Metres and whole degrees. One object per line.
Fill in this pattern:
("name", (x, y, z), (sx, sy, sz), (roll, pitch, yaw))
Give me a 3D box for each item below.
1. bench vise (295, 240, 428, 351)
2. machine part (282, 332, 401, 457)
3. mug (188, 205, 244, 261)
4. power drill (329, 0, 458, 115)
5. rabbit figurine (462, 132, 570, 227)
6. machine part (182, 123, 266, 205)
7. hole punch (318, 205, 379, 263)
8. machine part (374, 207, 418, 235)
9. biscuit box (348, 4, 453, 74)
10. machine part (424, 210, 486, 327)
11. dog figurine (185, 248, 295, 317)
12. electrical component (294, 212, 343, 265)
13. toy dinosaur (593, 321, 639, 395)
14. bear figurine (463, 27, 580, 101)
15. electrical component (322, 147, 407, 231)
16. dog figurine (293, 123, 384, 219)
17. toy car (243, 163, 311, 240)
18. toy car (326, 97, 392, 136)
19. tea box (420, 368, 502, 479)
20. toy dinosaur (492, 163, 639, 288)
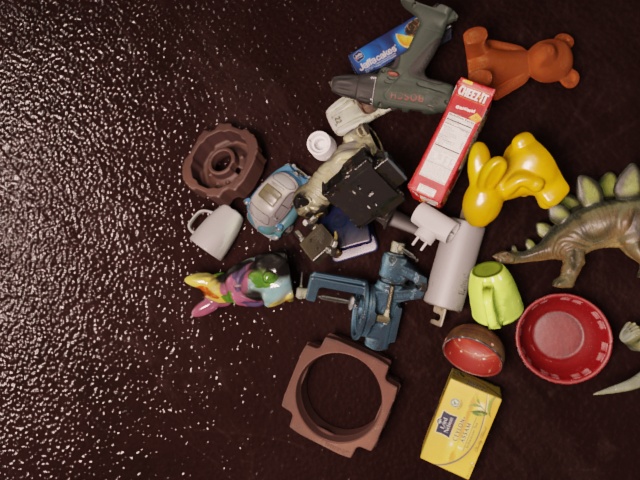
("bench vise", (0.077, 0.098, 1.030), (0.241, 0.129, 0.223), (10, 111, -5))
("machine part", (0.044, 0.299, 1.059), (0.202, 0.087, 0.201), (22, 93, 12))
("mug", (-0.222, -0.027, 1.148), (0.110, 0.080, 0.107), (36, 83, 20))
("power drill", (0.151, -0.343, 1.002), (0.232, 0.086, 0.207), (19, 95, 6))
("rabbit figurine", (0.323, -0.095, 0.941), (0.173, 0.162, 0.122), (-38, 38, 6))
("machine part", (-0.201, -0.159, 1.135), (0.179, 0.056, 0.179), (-7, 69, 19))
("hole punch", (0.049, -0.022, 1.072), (0.142, 0.092, 0.115), (-19, 79, 16))
("machine part", (0.167, -0.037, 1.048), (0.139, 0.084, 0.039), (24, 126, 7))
("biscuit box", (0.159, -0.383, 1.072), (0.203, 0.063, 0.059), (-28, 80, 11))
("machine part", (0.255, 0.046, 1.021), (0.079, 0.079, 0.243), (16, 90, 14))
("dog figurine", (-0.163, 0.093, 1.078), (0.219, 0.191, 0.108), (-14, 90, -2))
("electrical component", (-0.002, -0.002, 1.019), (0.078, 0.045, 0.102), (-37, 59, 8))
("toy dinosaur", (0.655, 0.148, 0.897), (0.192, 0.131, 0.404), (33, 110, -12))
("bear figurine", (0.371, -0.326, 0.986), (0.196, 0.132, 0.120), (-3, 85, 20))
("electrical component", (0.086, -0.096, 0.965), (0.134, 0.058, 0.114), (-39, 118, 22))
("dog figurine", (0.032, -0.136, 1.069), (0.191, 0.172, 0.121), (-25, 111, 23))
("toy car", (-0.088, -0.080, 1.101), (0.109, 0.103, 0.161), (41, 99, 11))
("toy car", (0.109, -0.280, 1.083), (0.202, 0.056, 0.073), (-28, 81, 12))
("tea box", (0.262, 0.339, 1.000), (0.098, 0.068, 0.169), (19, 101, 13))
("toy dinosaur", (0.540, -0.030, 0.939), (0.472, 0.105, 0.198), (-12, 84, 14))
